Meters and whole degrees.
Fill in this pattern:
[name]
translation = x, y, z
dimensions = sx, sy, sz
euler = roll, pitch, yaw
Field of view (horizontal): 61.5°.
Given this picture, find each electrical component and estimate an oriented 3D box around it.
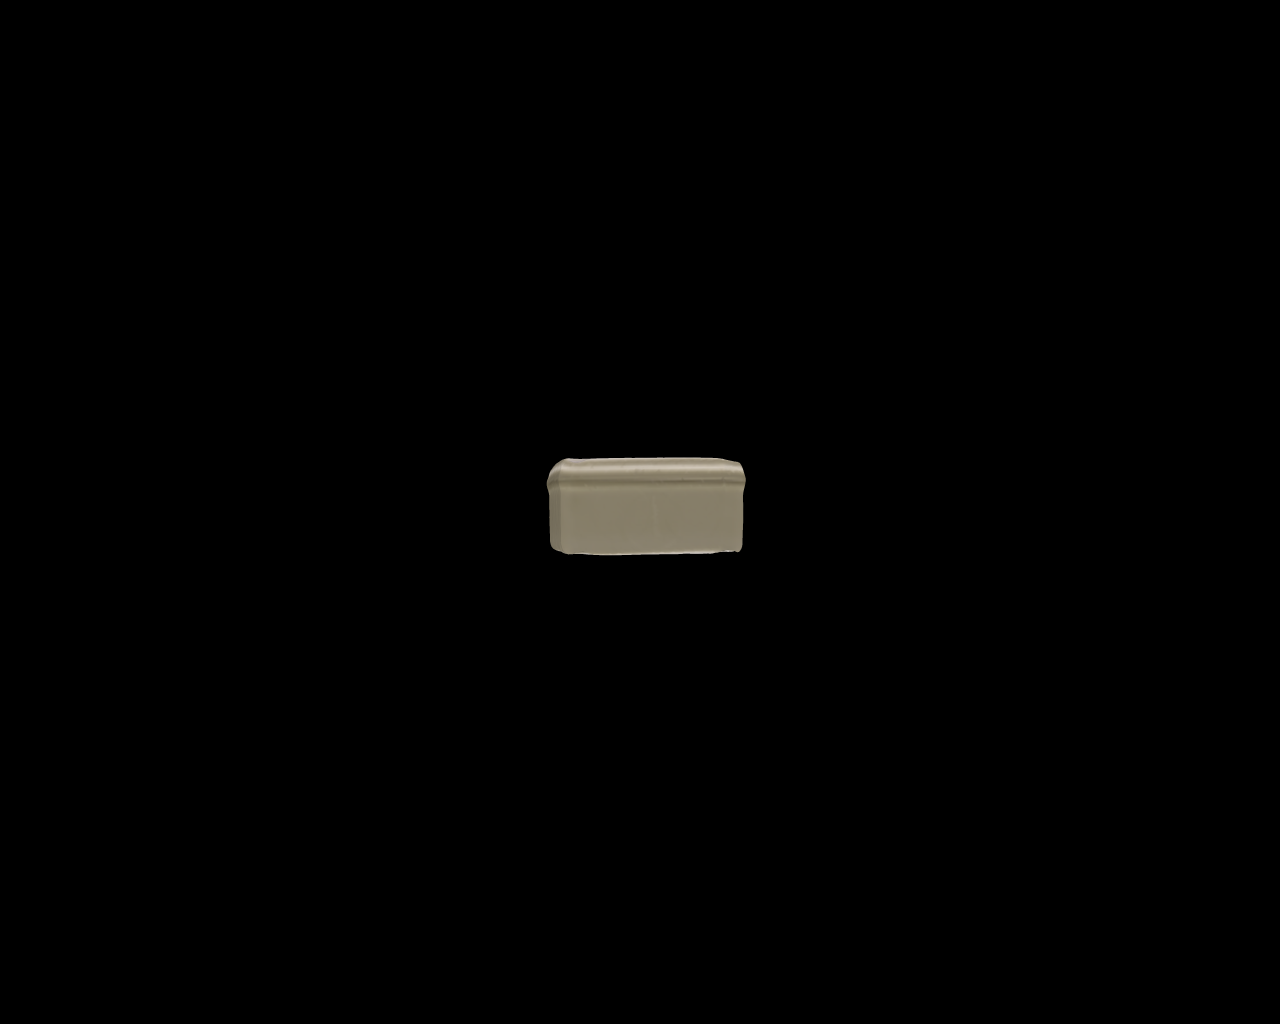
[electrical component]
translation = 0.001, -0.003, 0.650
dimensions = 0.109, 0.056, 0.108
euler = 0, 0, -9
